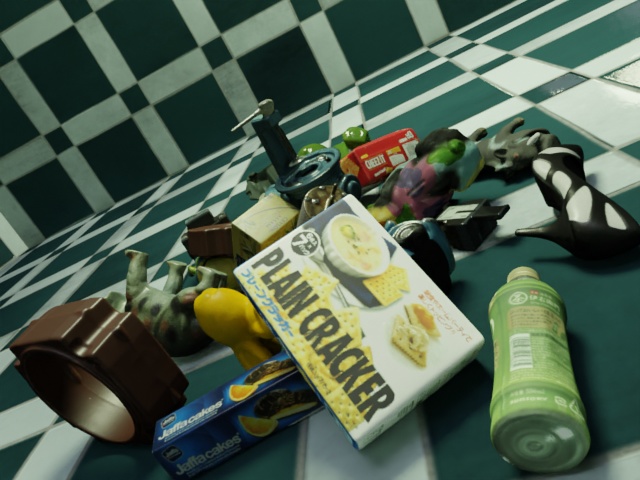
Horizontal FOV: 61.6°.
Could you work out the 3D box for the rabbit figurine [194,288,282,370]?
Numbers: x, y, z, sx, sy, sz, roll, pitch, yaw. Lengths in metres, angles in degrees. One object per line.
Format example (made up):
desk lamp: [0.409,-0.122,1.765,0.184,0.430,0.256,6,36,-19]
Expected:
rabbit figurine: [-0.074,0.097,0.701,0.173,0.162,0.122,-5,23,0]

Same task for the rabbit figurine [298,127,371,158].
rabbit figurine: [0.038,-0.197,1.256,0.170,0.121,0.159,6,3,18]

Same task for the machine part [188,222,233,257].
machine part: [-0.164,-0.007,1.023,0.179,0.056,0.179,-8,5,1]

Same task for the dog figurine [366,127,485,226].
dog figurine: [0.138,-0.064,0.852,0.219,0.108,0.191,-41,-4,-26]

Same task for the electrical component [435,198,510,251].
electrical component: [0.217,-0.023,0.764,0.119,0.047,0.075,-3,32,48]

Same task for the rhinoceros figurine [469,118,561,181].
rhinoceros figurine: [0.315,-0.149,0.903,0.112,0.073,0.190,-39,22,-29]

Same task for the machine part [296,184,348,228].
machine part: [-0.002,-0.002,0.818,0.079,0.079,0.243,-41,-18,-30]

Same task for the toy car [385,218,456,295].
toy car: [0.088,0.045,0.685,0.161,0.109,0.103,-44,29,-15]

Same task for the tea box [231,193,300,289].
tea box: [-0.088,0.017,0.893,0.068,0.169,0.098,34,57,20]

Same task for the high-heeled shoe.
high-heeled shoe: [0.339,-0.064,0.665,0.145,0.086,0.249,-2,37,45]

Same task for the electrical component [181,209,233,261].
electrical component: [-0.234,0.002,1.168,0.115,0.134,0.058,-33,20,-7]

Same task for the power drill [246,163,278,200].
power drill: [-0.068,-0.099,1.146,0.232,0.086,0.207,-35,-16,-5]

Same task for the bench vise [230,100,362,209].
bench vise: [-0.048,-0.120,0.894,0.129,0.240,0.224,-45,31,-24]

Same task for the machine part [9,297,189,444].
machine part: [-0.295,0.182,0.719,0.201,0.201,0.087,-13,27,35]

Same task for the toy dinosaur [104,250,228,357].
toy dinosaur: [-0.248,0.129,0.903,0.405,0.131,0.192,10,85,41]

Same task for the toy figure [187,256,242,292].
toy figure: [-0.206,0.063,1.048,0.082,0.089,0.180,-39,25,-13]

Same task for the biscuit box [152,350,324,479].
biscuit box: [-0.090,0.198,0.619,0.203,0.059,0.063,-29,20,-1]
